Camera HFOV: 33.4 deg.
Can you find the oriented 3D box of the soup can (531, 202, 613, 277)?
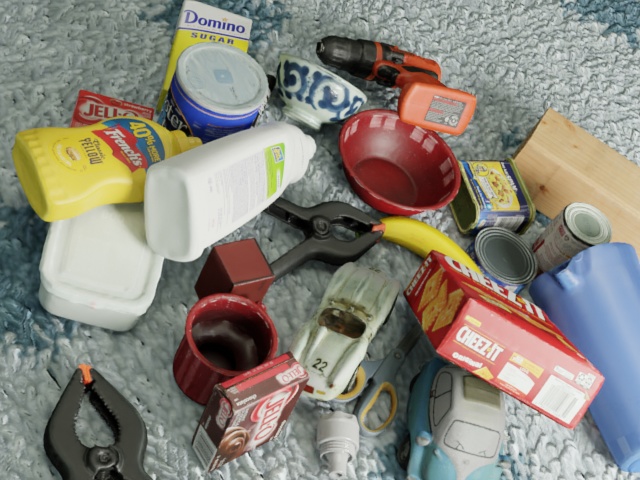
[{"bbox_3d":[0.301,0.009,1.303,0.068,0.102,0.068,12,51,-16],"label":"soup can"}]

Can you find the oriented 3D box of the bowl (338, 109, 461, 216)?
[{"bbox_3d":[0.089,-0.084,1.310,0.162,0.055,0.162,13,50,-16],"label":"bowl"}]

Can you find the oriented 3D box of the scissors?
[{"bbox_3d":[0.063,0.125,1.161,0.096,0.016,0.201,27,48,-3],"label":"scissors"}]

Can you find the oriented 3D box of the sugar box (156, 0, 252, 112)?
[{"bbox_3d":[-0.140,-0.219,1.318,0.093,0.048,0.176,16,51,-13],"label":"sugar box"}]

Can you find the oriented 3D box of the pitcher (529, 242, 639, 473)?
[{"bbox_3d":[0.349,0.136,1.220,0.149,0.145,0.243,-10,62,-16],"label":"pitcher"}]

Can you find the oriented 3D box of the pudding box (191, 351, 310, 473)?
[{"bbox_3d":[-0.067,0.162,1.006,0.089,0.114,0.039,-20,62,-35],"label":"pudding box"}]

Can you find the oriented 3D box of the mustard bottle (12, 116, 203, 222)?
[{"bbox_3d":[-0.206,-0.080,1.086,0.191,0.058,0.096,-14,60,-33],"label":"mustard bottle"}]

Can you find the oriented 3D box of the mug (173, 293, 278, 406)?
[{"bbox_3d":[-0.092,0.106,1.060,0.093,0.082,0.117,35,48,4],"label":"mug"}]

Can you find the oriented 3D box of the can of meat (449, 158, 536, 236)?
[{"bbox_3d":[0.210,-0.055,1.343,0.083,0.058,0.102,-1,54,-23],"label":"can of meat"}]

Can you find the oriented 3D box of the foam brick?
[{"bbox_3d":[-0.090,0.044,1.113,0.052,0.078,0.051,-12,59,-34],"label":"foam brick"}]

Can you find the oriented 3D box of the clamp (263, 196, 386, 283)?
[{"bbox_3d":[-0.008,0.001,1.203,0.171,0.039,0.120,6,68,-14],"label":"clamp"}]

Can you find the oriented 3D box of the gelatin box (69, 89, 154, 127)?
[{"bbox_3d":[-0.238,-0.127,1.211,0.089,0.030,0.073,15,49,-14],"label":"gelatin box"}]

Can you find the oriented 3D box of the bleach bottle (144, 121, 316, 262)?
[{"bbox_3d":[-0.082,-0.063,1.135,0.068,0.102,0.250,14,25,29],"label":"bleach bottle"}]

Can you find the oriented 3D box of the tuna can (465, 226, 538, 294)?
[{"bbox_3d":[0.219,0.027,1.296,0.086,0.034,0.086,14,50,-17],"label":"tuna can"}]

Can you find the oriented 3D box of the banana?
[{"bbox_3d":[0.138,0.027,1.262,0.198,0.037,0.069,35,76,8],"label":"banana"}]

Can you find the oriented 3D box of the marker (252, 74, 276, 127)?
[{"bbox_3d":[-0.077,-0.165,1.323,0.020,0.020,0.121,24,47,-6],"label":"marker"}]

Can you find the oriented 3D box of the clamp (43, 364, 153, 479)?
[{"bbox_3d":[-0.204,0.209,0.957,0.164,0.036,0.210,-9,57,-29],"label":"clamp"}]

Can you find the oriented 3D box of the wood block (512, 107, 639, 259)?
[{"bbox_3d":[0.350,-0.067,1.394,0.206,0.091,0.090,35,48,3],"label":"wood block"}]

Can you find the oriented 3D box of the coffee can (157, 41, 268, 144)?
[{"bbox_3d":[-0.127,-0.136,1.194,0.102,0.140,0.103,13,50,-16],"label":"coffee can"}]

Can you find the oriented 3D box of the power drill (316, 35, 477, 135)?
[{"bbox_3d":[0.101,-0.204,1.363,0.184,0.057,0.188,8,26,-26],"label":"power drill"}]

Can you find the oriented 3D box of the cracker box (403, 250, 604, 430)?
[{"bbox_3d":[0.186,0.096,1.118,0.164,0.072,0.214,30,9,-10],"label":"cracker box"}]
